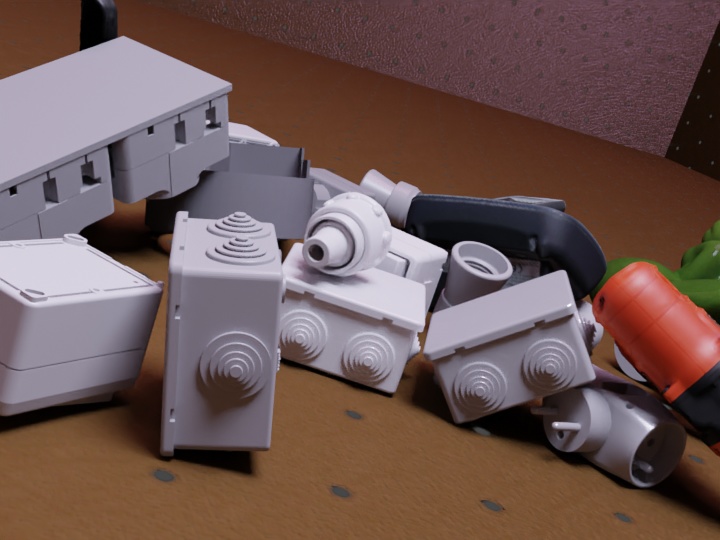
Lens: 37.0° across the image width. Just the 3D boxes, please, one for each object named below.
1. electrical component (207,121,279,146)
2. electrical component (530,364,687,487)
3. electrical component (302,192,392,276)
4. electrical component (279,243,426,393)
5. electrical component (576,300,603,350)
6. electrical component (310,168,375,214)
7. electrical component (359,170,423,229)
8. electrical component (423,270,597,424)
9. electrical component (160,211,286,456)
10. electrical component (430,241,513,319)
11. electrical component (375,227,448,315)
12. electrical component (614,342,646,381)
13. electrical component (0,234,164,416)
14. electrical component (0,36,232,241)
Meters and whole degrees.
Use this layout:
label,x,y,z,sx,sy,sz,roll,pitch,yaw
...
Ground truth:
label,x,y,z,sx,sy,sz,roll,pitch,yaw
electrical component,-0.121,-0.096,0.943,0.096,0.061,0.061,3,21,-47
electrical component,0.133,0.087,0.620,0.079,0.043,0.077,8,18,-35
electrical component,-0.013,-0.017,0.619,0.048,0.048,0.062,23,22,16
electrical component,-0.010,0.028,0.647,0.100,0.048,0.099,18,14,-1
electrical component,0.150,0.049,0.788,0.044,0.044,0.065,24,20,18
electrical component,-0.039,-0.057,0.930,0.066,0.047,0.077,29,17,34
electrical component,0.029,-0.069,1.068,0.055,0.045,0.045,24,15,16
electrical component,0.089,0.045,0.633,0.100,0.048,0.099,-19,9,11
electrical component,-0.063,0.027,0.489,0.048,0.099,0.099,3,17,-8
electrical component,0.075,0.018,0.754,0.044,0.065,0.044,15,32,-9
electrical component,0.000,0.000,0.738,0.096,0.061,0.061,25,16,23
electrical component,0.243,0.075,0.783,0.074,0.052,0.138,4,20,-45
electrical component,-0.137,0.024,0.477,0.062,0.061,0.096,26,16,26
electrical component,-0.182,-0.075,0.665,0.105,0.060,0.186,28,42,30
